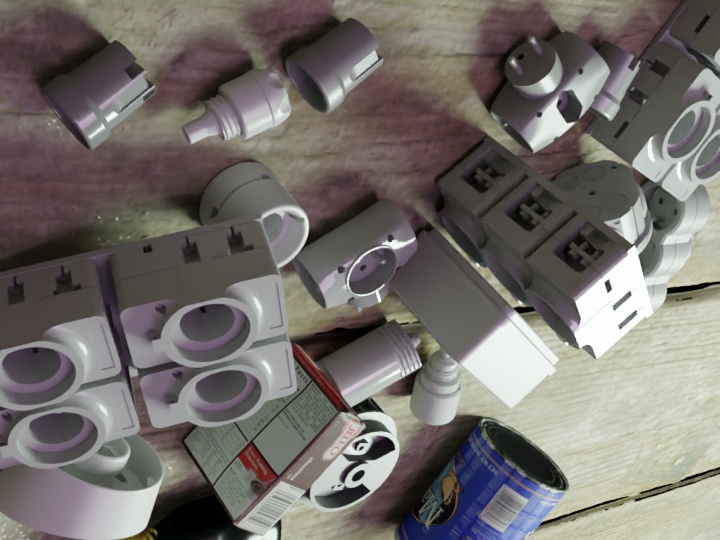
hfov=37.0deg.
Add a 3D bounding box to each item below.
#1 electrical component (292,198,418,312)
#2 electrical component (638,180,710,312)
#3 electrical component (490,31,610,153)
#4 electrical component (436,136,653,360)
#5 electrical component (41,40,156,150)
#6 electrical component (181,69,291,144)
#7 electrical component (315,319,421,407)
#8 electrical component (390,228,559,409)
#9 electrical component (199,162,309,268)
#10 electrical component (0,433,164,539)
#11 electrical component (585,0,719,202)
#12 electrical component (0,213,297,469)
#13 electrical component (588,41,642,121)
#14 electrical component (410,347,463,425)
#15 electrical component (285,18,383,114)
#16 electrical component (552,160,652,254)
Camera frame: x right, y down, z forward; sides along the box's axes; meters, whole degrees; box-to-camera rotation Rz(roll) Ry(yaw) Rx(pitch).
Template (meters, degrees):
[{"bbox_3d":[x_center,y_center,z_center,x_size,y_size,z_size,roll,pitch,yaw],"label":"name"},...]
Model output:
[{"bbox_3d":[0.000,0.000,0.753,0.077,0.044,0.079,-33,141,-14],"label":"electrical component"},{"bbox_3d":[0.272,-0.021,0.966,0.074,0.052,0.138,-6,128,-38],"label":"electrical component"},{"bbox_3d":[0.125,-0.132,0.743,0.077,0.043,0.079,-46,142,3],"label":"electrical component"},{"bbox_3d":[0.127,-0.014,0.766,0.062,0.150,0.089,-41,141,-6],"label":"electrical component"},{"bbox_3d":[-0.135,-0.091,0.558,0.046,0.040,0.040,-41,142,-13],"label":"electrical component"},{"bbox_3d":[-0.073,-0.090,0.616,0.061,0.035,0.035,-28,139,-15],"label":"electrical component"},{"bbox_3d":[0.011,0.070,0.828,0.081,0.043,0.043,-28,139,-19],"label":"electrical component"},{"bbox_3d":[0.083,0.037,0.809,0.056,0.108,0.109,-44,142,4],"label":"electrical component"},{"bbox_3d":[-0.064,-0.031,0.666,0.055,0.047,0.055,-24,137,-24],"label":"electrical component"},{"bbox_3d":[-0.177,0.134,0.682,0.099,0.099,0.064,12,110,-46],"label":"electrical component"},{"bbox_3d":[0.278,-0.153,0.844,0.105,0.060,0.186,21,110,-49],"label":"electrical component"},{"bbox_3d":[-0.136,0.046,0.623,0.186,0.060,0.105,-14,135,-10],"label":"electrical component"},{"bbox_3d":[0.180,-0.139,0.789,0.040,0.040,0.046,23,103,-49],"label":"electrical component"},{"bbox_3d":[0.066,0.094,0.900,0.040,0.040,0.078,-16,133,-31],"label":"electrical component"},{"bbox_3d":[-0.015,-0.121,0.635,0.046,0.040,0.040,-40,142,-15],"label":"electrical component"},{"bbox_3d":[0.188,-0.044,0.851,0.080,0.080,0.051,-36,136,-10],"label":"electrical component"}]
